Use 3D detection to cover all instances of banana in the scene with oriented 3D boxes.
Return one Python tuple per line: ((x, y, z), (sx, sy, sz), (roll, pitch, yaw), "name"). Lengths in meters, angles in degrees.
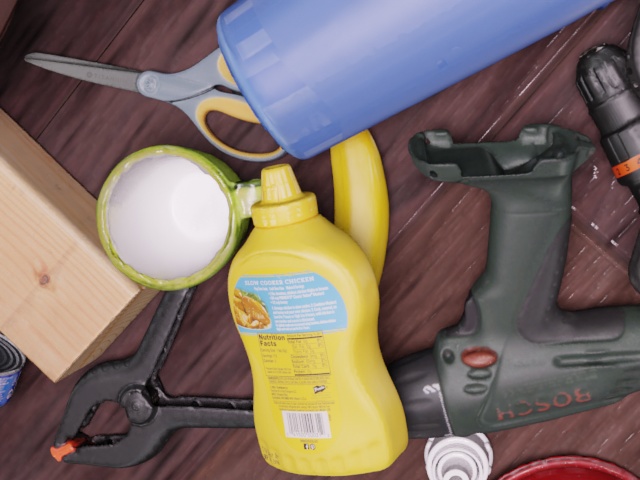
((0.011, 0.011, 0.736), (0.069, 0.037, 0.198), (20, 100, 5), "banana")

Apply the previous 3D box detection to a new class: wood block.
((-0.216, -0.010, 0.745), (0.206, 0.090, 0.091), (44, 101, 2), "wood block")

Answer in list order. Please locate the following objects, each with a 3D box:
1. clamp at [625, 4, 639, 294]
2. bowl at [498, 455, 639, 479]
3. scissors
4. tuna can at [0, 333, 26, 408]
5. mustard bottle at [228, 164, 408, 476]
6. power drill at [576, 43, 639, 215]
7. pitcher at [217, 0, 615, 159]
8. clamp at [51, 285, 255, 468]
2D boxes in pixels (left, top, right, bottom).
((0.249, -0.082, 0.630), (0.165, 0.036, 0.210), (-11, 86, 13), "clamp")
((0.171, 0.230, 0.715), (0.162, 0.055, 0.162), (0, 96, -1), "bowl")
((-0.103, -0.124, 0.749), (0.202, 0.016, 0.096), (28, 99, 5), "scissors")
((-0.258, 0.088, 0.766), (0.086, 0.086, 0.034), (24, 101, 6), "tuna can")
((-0.008, 0.048, 0.660), (0.096, 0.058, 0.191), (-4, 104, 32), "mustard bottle")
((0.277, -0.075, 0.673), (0.188, 0.057, 0.184), (-29, 90, 14), "power drill")
((0.057, -0.159, 0.650), (0.243, 0.145, 0.149), (-30, 93, 11), "pitcher")
((-0.116, 0.120, 0.770), (0.172, 0.039, 0.120), (-41, 82, 18), "clamp")
